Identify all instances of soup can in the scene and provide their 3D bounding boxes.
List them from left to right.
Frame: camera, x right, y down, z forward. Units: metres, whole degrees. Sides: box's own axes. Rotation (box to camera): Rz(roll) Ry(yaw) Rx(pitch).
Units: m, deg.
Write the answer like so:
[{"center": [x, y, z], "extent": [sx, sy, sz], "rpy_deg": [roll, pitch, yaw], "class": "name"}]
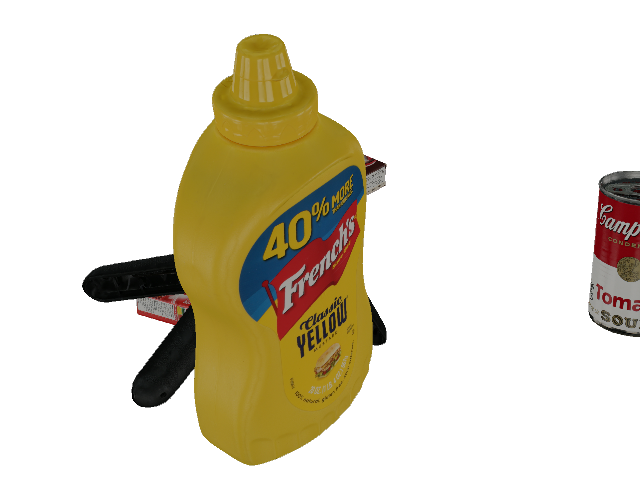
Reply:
[{"center": [0.227, 0.009, 0.755], "extent": [0.068, 0.102, 0.068], "rpy_deg": [0, 22, 0], "class": "soup can"}]

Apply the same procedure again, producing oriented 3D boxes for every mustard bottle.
[{"center": [-0.018, 0.002, 0.455], "extent": [0.058, 0.192, 0.096], "rpy_deg": [27, 47, 33], "class": "mustard bottle"}]

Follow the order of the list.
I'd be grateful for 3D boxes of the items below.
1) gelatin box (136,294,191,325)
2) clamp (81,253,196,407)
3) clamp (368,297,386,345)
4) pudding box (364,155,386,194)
[{"center": [-0.125, 0.049, 1.038], "extent": [0.073, 0.030, 0.089], "rpy_deg": [14, 31, 27], "class": "gelatin box"}, {"center": [-0.058, 0.030, 0.650], "extent": [0.171, 0.120, 0.039], "rpy_deg": [-25, -41, 0], "class": "clamp"}, {"center": [0.004, 0.016, 0.868], "extent": [0.036, 0.210, 0.164], "rpy_deg": [-9, 3, 23], "class": "clamp"}, {"center": [0.017, -0.081, 1.390], "extent": [0.090, 0.039, 0.113], "rpy_deg": [25, 42, 37], "class": "pudding box"}]
